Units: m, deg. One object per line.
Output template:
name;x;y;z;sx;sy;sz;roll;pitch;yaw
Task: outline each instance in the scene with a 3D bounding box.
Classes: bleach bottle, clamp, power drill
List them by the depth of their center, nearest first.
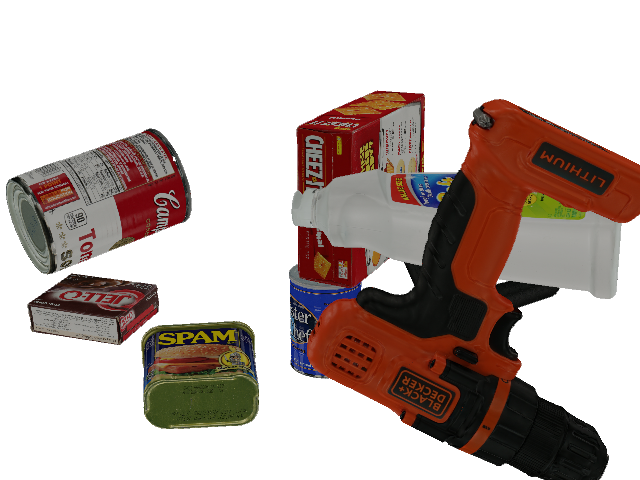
power drill;0.109;0.032;0.588;0.184;0.188;0.057;26;12;-5
bleach bottle;0.099;-0.013;0.813;0.251;0.068;0.102;4;33;16
clamp;0.115;0.058;1.006;0.165;0.036;0.209;18;32;27

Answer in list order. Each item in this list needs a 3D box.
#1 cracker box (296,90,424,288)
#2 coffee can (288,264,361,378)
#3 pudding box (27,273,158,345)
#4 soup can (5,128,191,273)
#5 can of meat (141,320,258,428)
cracker box;0.047;-0.063;1.147;0.072;0.164;0.213;7;20;24
coffee can;0.007;0.109;1.509;0.103;0.140;0.103;0;19;0
pudding box;-0.246;0.074;1.163;0.114;0.039;0.090;4;20;19
soup can;-0.146;-0.026;0.702;0.102;0.068;0.069;-24;12;-28
can of meat;-0.104;0.117;0.924;0.102;0.057;0.084;-2;27;-7
